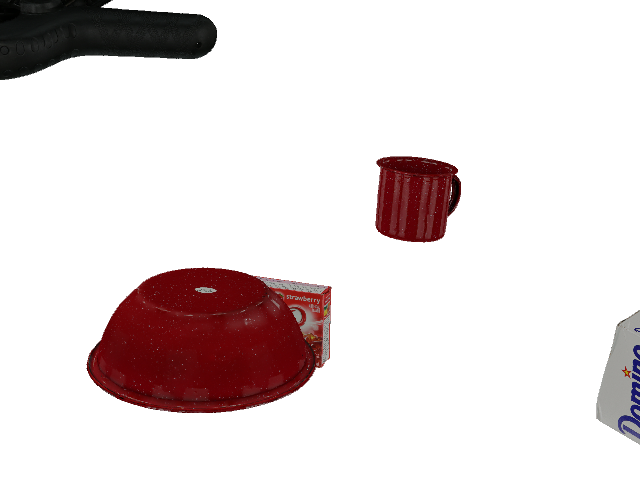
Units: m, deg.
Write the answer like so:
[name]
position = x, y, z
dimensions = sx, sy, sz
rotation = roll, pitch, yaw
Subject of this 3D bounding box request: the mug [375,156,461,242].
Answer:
[mug]
position = 0.116, -0.048, 1.232
dimensions = 0.117, 0.081, 0.093
rotation = -9, 21, -38

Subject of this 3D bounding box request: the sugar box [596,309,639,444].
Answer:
[sugar box]
position = 0.293, 0.131, 0.786
dimensions = 0.176, 0.093, 0.048
rotation = 27, 35, 36

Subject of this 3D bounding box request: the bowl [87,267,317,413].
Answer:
[bowl]
position = -0.082, 0.060, 0.746
dimensions = 0.162, 0.055, 0.162
rotation = 2, 18, -1

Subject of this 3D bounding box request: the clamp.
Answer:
[clamp]
position = -0.157, -0.126, 0.603
dimensions = 0.171, 0.039, 0.120
rotation = -10, 31, -27

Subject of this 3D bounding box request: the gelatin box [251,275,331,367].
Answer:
[gelatin box]
position = -0.036, 0.075, 0.999
dimensions = 0.089, 0.073, 0.030
rotation = 7, 17, 18
